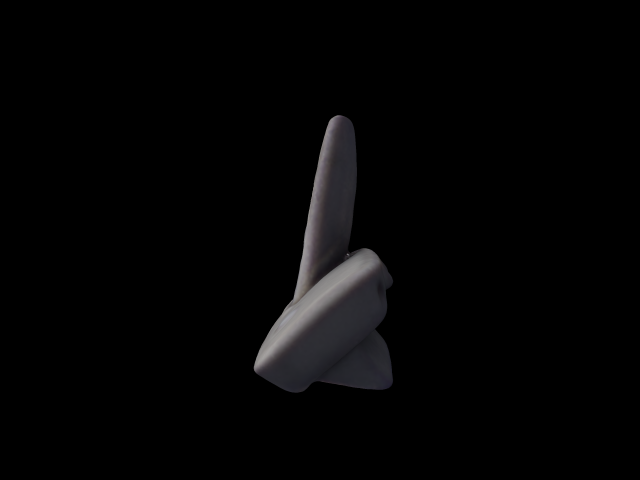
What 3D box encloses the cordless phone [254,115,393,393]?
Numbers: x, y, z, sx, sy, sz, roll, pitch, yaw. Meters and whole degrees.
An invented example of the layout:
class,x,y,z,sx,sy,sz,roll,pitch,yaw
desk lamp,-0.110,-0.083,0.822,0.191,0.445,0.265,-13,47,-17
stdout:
class,x,y,z,sx,sy,sz,roll,pitch,yaw
cordless phone,0.004,0.001,0.400,0.094,0.185,0.147,0,4,-2
